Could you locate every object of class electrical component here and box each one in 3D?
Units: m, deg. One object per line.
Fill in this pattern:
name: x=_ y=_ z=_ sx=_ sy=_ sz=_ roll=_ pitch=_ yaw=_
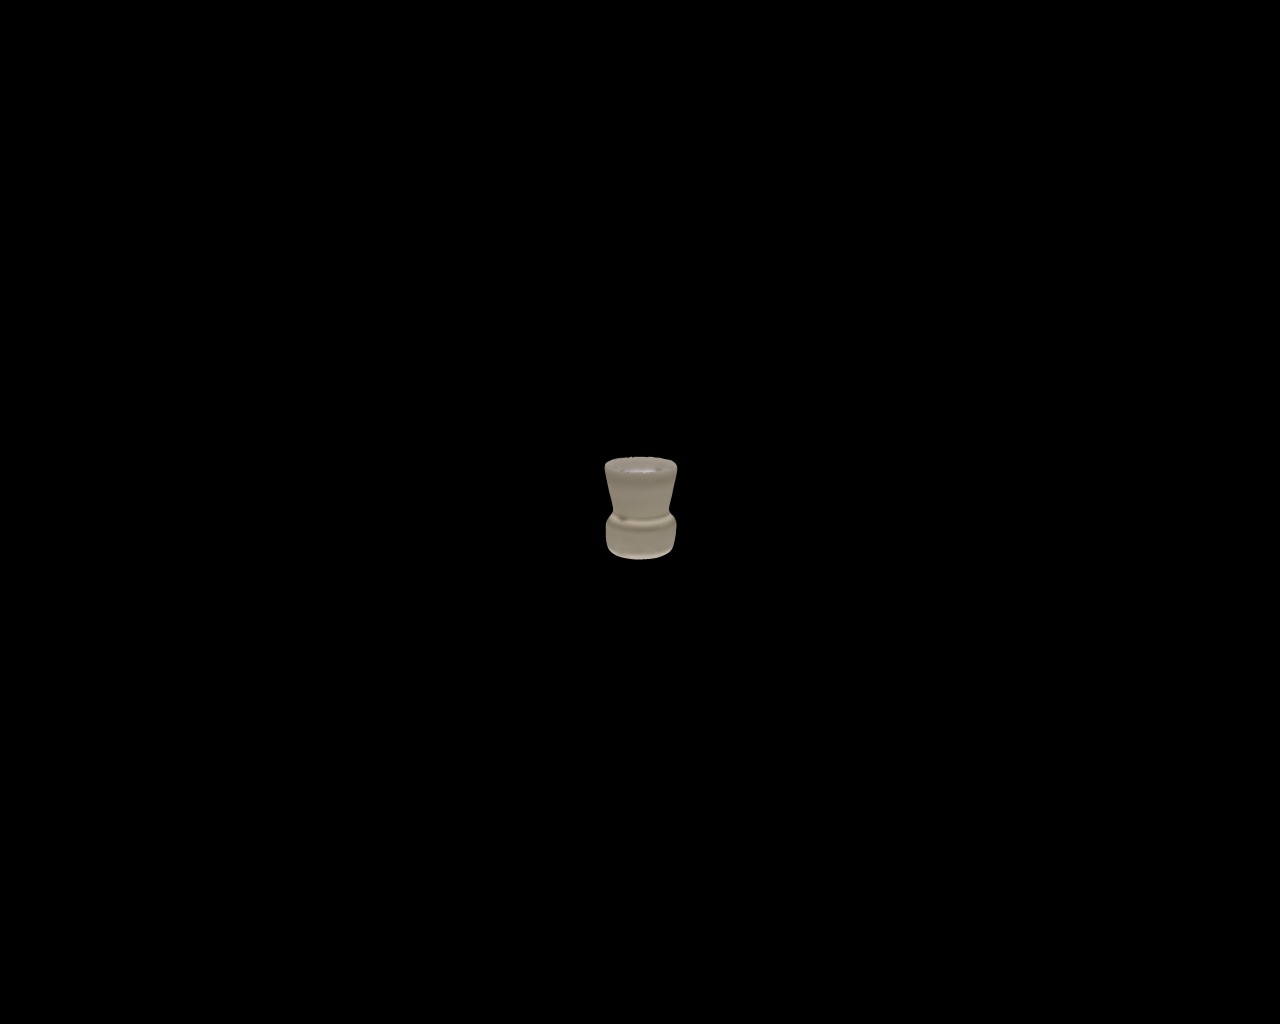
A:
electrical component: x=0.001 y=-0.003 z=0.650 sx=0.045 sy=0.055 sz=0.045 roll=0 pitch=15 yaw=0
